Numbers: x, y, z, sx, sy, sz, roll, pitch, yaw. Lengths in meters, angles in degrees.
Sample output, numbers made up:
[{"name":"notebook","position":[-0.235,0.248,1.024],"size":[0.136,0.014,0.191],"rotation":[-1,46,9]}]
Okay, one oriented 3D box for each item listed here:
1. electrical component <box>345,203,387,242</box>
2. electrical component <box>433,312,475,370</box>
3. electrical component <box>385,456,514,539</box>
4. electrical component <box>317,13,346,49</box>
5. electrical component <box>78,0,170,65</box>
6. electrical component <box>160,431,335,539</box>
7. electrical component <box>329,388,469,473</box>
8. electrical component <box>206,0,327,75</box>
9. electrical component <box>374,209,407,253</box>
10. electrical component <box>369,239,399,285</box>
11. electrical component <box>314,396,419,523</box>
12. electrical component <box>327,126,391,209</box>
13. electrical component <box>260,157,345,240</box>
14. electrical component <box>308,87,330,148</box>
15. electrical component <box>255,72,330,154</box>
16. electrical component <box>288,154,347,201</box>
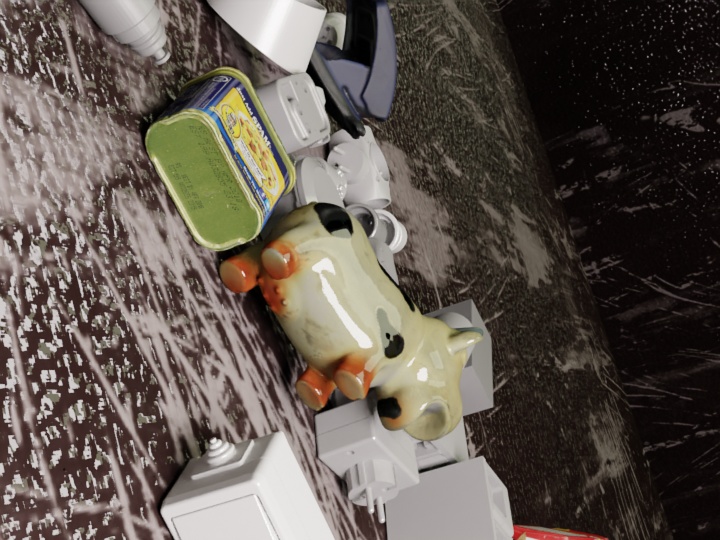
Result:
[{"name":"electrical component","position":[0.003,-0.038,1.003],"size":[0.046,0.040,0.040],"rotation":[33,41,-71]},{"name":"electrical component","position":[0.066,0.065,0.860],"size":[0.043,0.043,0.081],"rotation":[69,18,-7]},{"name":"electrical component","position":[0.076,0.236,0.844],"size":[0.061,0.089,0.150],"rotation":[53,24,-44]},{"name":"electrical component","position":[-0.032,-0.245,1.117],"size":[0.040,0.040,0.046],"rotation":[67,23,-12]},{"name":"electrical component","position":[-0.146,-0.162,0.680],"size":[0.040,0.040,0.078],"rotation":[-92,156,-43]},{"name":"electrical component","position":[-0.062,0.136,0.580],"size":[0.061,0.062,0.096],"rotation":[-62,130,-67]},{"name":"electrical component","position":[0.031,0.111,0.890],"size":[0.150,0.062,0.089],"rotation":[51,26,-47]},{"name":"electrical component","position":[-0.077,-0.206,0.872],"size":[0.099,0.064,0.099],"rotation":[25,17,-8]},{"name":"electrical component","position":[0.024,-0.035,1.061],"size":[0.065,0.044,0.044],"rotation":[11,61,-76]},{"name":"electrical component","position":[0.000,0.000,0.944],"size":[0.077,0.043,0.079],"rotation":[-88,153,-50]},{"name":"electrical component","position":[0.008,0.150,0.799],"size":[0.083,0.047,0.075],"rotation":[51,23,-46]},{"name":"electrical component","position":[-0.006,-0.099,1.029],"size":[0.079,0.044,0.077],"rotation":[19,54,-67]},{"name":"electrical component","position":[-0.045,-0.044,0.842],"size":[0.080,0.051,0.080],"rotation":[-19,90,-73]},{"name":"electrical component","position":[-0.048,-0.134,0.951],"size":[0.040,0.040,0.046],"rotation":[8,69,-71]},{"name":"electrical component","position":[-0.068,-0.116,0.835],"size":[0.095,0.059,0.053],"rotation":[-48,118,-70]},{"name":"electrical component","position":[-0.044,-0.075,0.894],"size":[0.062,0.048,0.048],"rotation":[35,39,-51]}]
